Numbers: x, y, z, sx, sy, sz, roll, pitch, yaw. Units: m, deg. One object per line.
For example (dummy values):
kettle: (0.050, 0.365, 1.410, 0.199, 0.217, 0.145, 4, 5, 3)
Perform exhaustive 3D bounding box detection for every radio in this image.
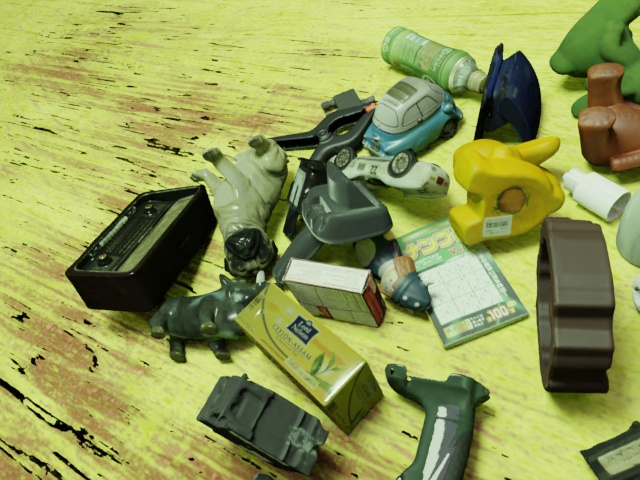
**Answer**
radio: (-0.261, 0.007, 0.810, 0.131, 0.073, 0.230, -2, 34, 20)

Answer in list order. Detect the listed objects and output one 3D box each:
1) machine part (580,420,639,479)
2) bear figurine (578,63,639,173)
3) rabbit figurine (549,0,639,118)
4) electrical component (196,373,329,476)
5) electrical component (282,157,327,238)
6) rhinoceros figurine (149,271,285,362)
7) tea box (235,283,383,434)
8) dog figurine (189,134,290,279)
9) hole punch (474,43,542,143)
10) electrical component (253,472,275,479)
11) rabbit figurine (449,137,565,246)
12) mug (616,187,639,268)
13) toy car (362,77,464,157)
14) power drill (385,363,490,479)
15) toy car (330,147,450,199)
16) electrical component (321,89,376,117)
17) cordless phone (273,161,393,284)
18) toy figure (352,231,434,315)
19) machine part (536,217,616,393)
machine part: (0.305, 0.236, 0.477, 0.084, 0.039, 0.139, -23, 46, -8)
bear figurine: (0.435, -0.140, 0.668, 0.196, 0.131, 0.120, 9, 62, 34)
rabbit figurine: (0.431, -0.249, 0.766, 0.159, 0.121, 0.170, -39, 65, -7)
electrical component: (-0.068, 0.198, 0.583, 0.058, 0.115, 0.134, -58, 13, -27)
electrical component: (-0.018, -0.059, 0.807, 0.048, 0.119, 0.075, 8, 13, -22)
rhinoceros figurine: (-0.137, 0.101, 0.732, 0.190, 0.073, 0.112, -13, 37, 16)
tea box: (-0.014, 0.137, 0.635, 0.068, 0.098, 0.170, -45, 53, -15)
dog figurine: (-0.090, -0.047, 0.818, 0.172, 0.121, 0.190, -23, 83, -22)
hole punch: (0.281, -0.204, 0.789, 0.092, 0.115, 0.142, 15, 60, 20)
electrical component: (-0.066, 0.296, 0.552, 0.045, 0.078, 0.102, 22, 66, 6)
rabbit figurine: (0.238, -0.091, 0.713, 0.162, 0.121, 0.173, -15, 28, 3)
mug: (0.398, -0.032, 0.607, 0.109, 0.107, 0.081, -32, 50, -3)
toy car: (0.138, -0.199, 0.842, 0.162, 0.102, 0.109, -34, 48, -10)
power drill: (0.085, 0.232, 0.535, 0.232, 0.085, 0.207, 2, 50, 20)
toy car: (0.093, -0.095, 0.770, 0.202, 0.073, 0.056, 15, 90, 49)
electrical component: (0.051, -0.244, 0.962, 0.094, 0.021, 0.063, -21, 48, 4)
cordless phone: (-0.001, -0.002, 0.715, 0.184, 0.088, 0.147, -49, 23, 9)
toy figure: (0.090, 0.037, 0.700, 0.058, 0.064, 0.155, -17, 42, -13)
machine part: (0.255, 0.065, 0.547, 0.056, 0.179, 0.179, -1, 53, 17)
